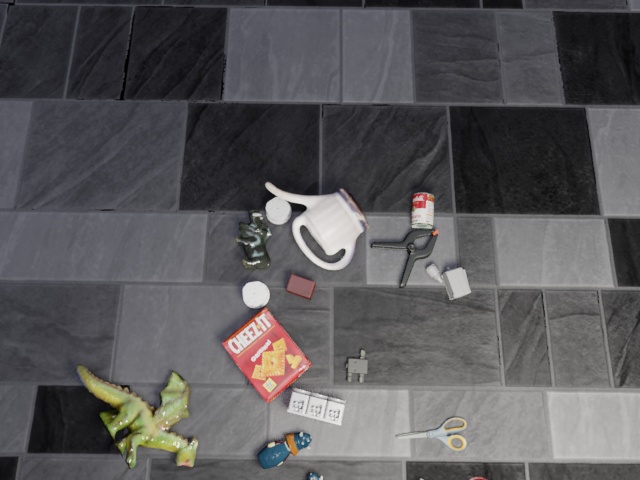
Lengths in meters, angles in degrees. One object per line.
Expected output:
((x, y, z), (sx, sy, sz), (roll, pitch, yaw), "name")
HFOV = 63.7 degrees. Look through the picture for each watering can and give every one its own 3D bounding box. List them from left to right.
((0.005, -0.079, 1.570), (0.225, 0.104, 0.347), (-35, 94, -8), "watering can")

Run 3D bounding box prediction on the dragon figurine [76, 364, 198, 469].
((-0.484, 0.468, 1.444), (0.245, 0.120, 0.413), (-29, 78, -25), "dragon figurine")
